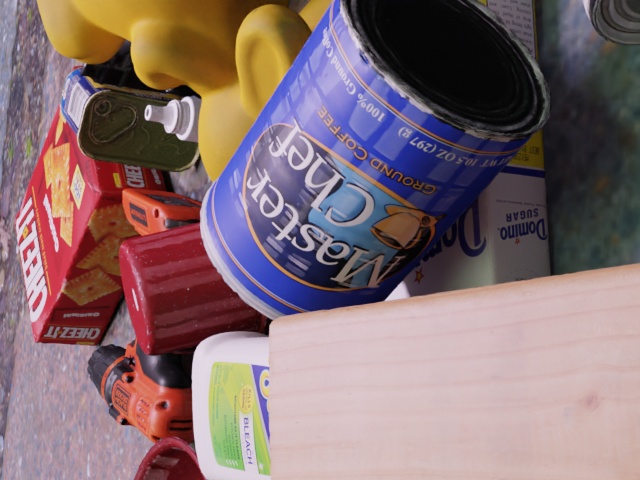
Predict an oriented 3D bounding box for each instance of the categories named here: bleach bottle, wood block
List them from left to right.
[{"bbox_3d":[0.013,0.097,0.598,0.251,0.067,0.102,-13,78,56],"label":"bleach bottle"},{"bbox_3d":[0.083,0.065,0.409,0.207,0.090,0.090,-12,74,42],"label":"wood block"}]

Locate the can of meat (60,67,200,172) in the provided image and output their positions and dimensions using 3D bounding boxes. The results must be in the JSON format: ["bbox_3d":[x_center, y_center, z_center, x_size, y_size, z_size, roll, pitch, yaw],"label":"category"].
[{"bbox_3d":[-0.154,-0.101,0.868,0.084,0.101,0.057,45,123,54],"label":"can of meat"}]

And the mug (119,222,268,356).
[{"bbox_3d":[-0.090,0.039,0.739,0.117,0.081,0.093,98,153,-49],"label":"mug"}]

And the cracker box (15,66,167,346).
[{"bbox_3d":[-0.220,-0.029,0.992,0.214,0.072,0.164,-56,40,39],"label":"cracker box"}]

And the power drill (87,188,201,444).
[{"bbox_3d":[-0.136,0.056,0.858,0.185,0.057,0.188,18,103,57],"label":"power drill"}]

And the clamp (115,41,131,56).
[{"bbox_3d":[-0.073,-0.151,0.736,0.172,0.120,0.039,-48,29,39],"label":"clamp"}]

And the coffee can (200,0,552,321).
[{"bbox_3d":[0.020,-0.038,0.481,0.140,0.102,0.103,-52,44,39],"label":"coffee can"}]

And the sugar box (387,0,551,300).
[{"bbox_3d":[0.068,-0.051,0.545,0.094,0.048,0.176,-17,70,57],"label":"sugar box"}]

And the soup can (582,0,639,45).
[{"bbox_3d":[0.126,-0.140,0.442,0.069,0.068,0.102,-48,47,45],"label":"soup can"}]

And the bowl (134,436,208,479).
[{"bbox_3d":[-0.081,0.218,0.739,0.162,0.055,0.162,-15,73,57],"label":"bowl"}]
